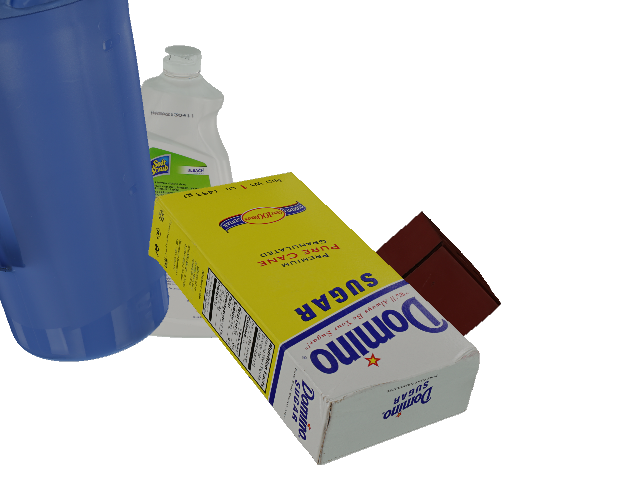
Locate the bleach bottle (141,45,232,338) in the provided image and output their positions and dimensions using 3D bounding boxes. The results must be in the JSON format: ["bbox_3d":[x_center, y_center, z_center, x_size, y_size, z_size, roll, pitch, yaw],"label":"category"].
[{"bbox_3d":[-0.112,-0.040,0.912,0.102,0.251,0.068,1,25,-8],"label":"bleach bottle"}]

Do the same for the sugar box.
[{"bbox_3d":[-0.008,0.030,0.550,0.093,0.048,0.176,-14,39,-33],"label":"sugar box"}]

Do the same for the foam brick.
[{"bbox_3d":[0.086,0.029,0.792,0.078,0.051,0.053,44,10,-30],"label":"foam brick"}]

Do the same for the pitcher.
[{"bbox_3d":[-0.174,-0.043,0.669,0.149,0.243,0.145,-11,28,-7],"label":"pitcher"}]
